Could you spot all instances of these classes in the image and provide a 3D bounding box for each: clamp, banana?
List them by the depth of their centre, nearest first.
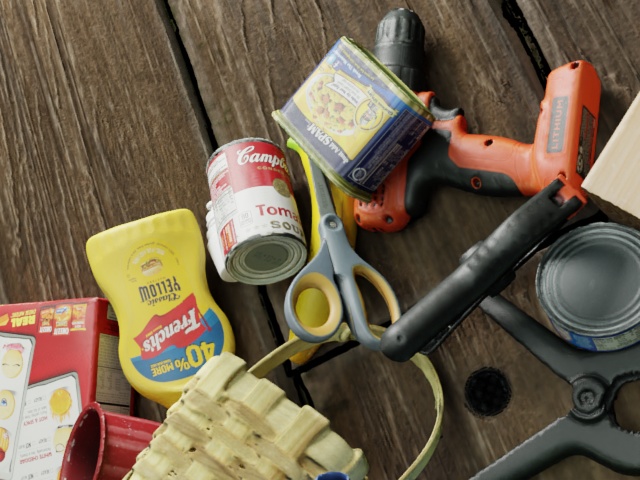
[{"bbox_3d":[0.108,0.024,0.727,0.039,0.120,0.172,43,107,8],"label":"clamp"},{"bbox_3d":[0.185,0.103,0.745,0.210,0.036,0.164,-9,71,27],"label":"clamp"},{"bbox_3d":[0.002,0.001,0.873,0.070,0.037,0.198,-23,60,54],"label":"banana"}]

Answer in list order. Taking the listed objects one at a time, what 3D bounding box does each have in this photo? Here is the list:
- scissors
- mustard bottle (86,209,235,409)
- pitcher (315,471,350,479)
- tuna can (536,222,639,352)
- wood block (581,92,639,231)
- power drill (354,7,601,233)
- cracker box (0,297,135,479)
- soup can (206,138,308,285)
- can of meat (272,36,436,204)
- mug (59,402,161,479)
[{"bbox_3d":[-0.005,0.001,0.812,0.202,0.096,0.016,62,150,25],"label":"scissors"},{"bbox_3d":[-0.123,0.077,0.891,0.096,0.058,0.191,-17,82,-10],"label":"mustard bottle"},{"bbox_3d":[0.044,0.243,0.667,0.149,0.242,0.145,-47,61,10],"label":"pitcher"},{"bbox_3d":[0.194,0.033,0.733,0.086,0.033,0.086,-12,58,20],"label":"tuna can"},{"bbox_3d":[0.276,-0.092,0.715,0.091,0.090,0.206,33,94,31],"label":"wood block"},{"bbox_3d":[0.116,-0.095,0.822,0.188,0.057,0.184,2,82,32],"label":"power drill"},{"bbox_3d":[-0.245,0.164,0.943,0.164,0.072,0.213,-6,76,28],"label":"cracker box"},{"bbox_3d":[-0.052,-0.023,0.864,0.069,0.068,0.102,-29,52,19],"label":"soup can"},{"bbox_3d":[0.026,-0.093,0.807,0.084,0.057,0.102,-49,59,14],"label":"can of meat"},{"bbox_3d":[-0.147,0.186,0.828,0.093,0.081,0.117,-66,27,13],"label":"mug"}]
